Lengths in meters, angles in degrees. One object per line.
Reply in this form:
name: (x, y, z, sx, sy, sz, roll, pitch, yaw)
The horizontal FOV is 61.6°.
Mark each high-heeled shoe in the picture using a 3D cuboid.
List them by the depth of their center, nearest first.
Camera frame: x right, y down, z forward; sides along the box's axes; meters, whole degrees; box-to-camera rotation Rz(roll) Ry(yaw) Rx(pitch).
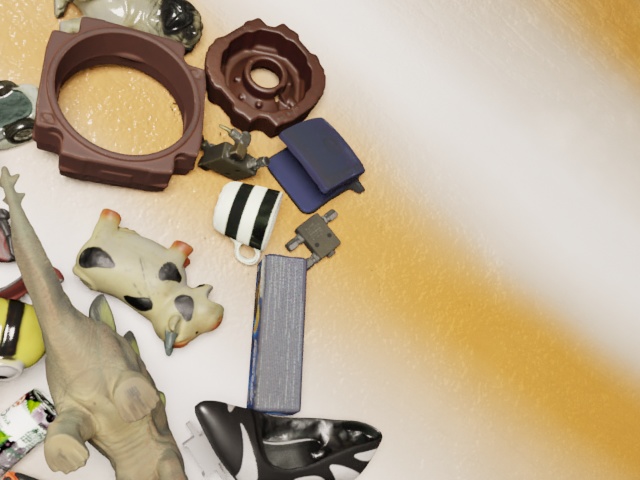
high-heeled shoe: (-0.024, 0.224, 0.625, 0.145, 0.248, 0.086, -33, 40, 1)

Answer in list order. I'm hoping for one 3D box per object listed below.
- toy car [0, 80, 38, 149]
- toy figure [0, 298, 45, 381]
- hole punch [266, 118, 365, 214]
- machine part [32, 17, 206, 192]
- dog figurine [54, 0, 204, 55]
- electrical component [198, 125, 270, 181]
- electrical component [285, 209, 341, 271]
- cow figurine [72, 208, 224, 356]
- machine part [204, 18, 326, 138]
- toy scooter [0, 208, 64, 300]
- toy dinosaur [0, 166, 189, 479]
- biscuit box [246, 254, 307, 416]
toy car: (-0.449, -0.139, 0.687, 0.202, 0.056, 0.073, -29, 90, -18)
toy figure: (-0.379, 0.086, 0.564, 0.180, 0.082, 0.089, 32, 86, -23)
hole punch: (-0.001, -0.116, 0.774, 0.116, 0.092, 0.142, -37, 82, -24)
machine part: (-0.257, -0.175, 0.707, 0.201, 0.087, 0.201, 9, 71, -24)
dog figurine: (-0.277, -0.352, 0.779, 0.190, 0.121, 0.172, -5, 74, -32)
electrical component: (-0.125, -0.119, 0.742, 0.078, 0.102, 0.045, 20, 71, -35)
electrical component: (-0.002, -0.002, 0.774, 0.094, 0.021, 0.063, -39, 87, -21)
cow figurine: (-0.211, 0.060, 0.674, 0.195, 0.085, 0.127, 27, 64, -8)
machine part: (-0.083, -0.240, 0.805, 0.179, 0.056, 0.179, 4, 74, -14)
toy scooter: (-0.392, 0.028, 0.643, 0.135, 0.075, 0.184, -21, 84, -18)
toy dinosaur: (-0.227, 0.154, 0.562, 0.105, 0.199, 0.470, -21, 113, -18)
biscuit box: (-0.056, 0.124, 0.705, 0.063, 0.059, 0.202, 7, 73, -14)
